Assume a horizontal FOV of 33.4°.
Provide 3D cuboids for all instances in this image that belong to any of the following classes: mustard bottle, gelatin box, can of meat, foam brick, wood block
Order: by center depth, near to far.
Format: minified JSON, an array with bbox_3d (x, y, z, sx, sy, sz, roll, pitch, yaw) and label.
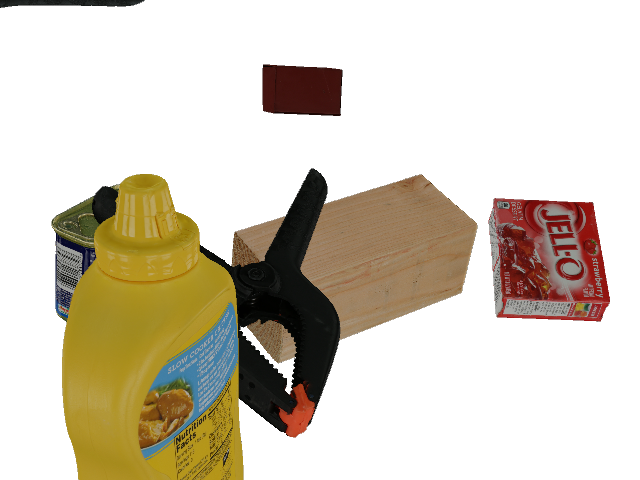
[{"bbox_3d":[-0.069,0.063,0.450,0.058,0.192,0.096,14,30,22],"label":"mustard bottle"},{"bbox_3d":[0.158,0.012,0.747,0.073,0.089,0.030,3,-37,0],"label":"gelatin box"},{"bbox_3d":[-0.168,0.013,0.856,0.057,0.084,0.101,21,31,21],"label":"can of meat"},{"bbox_3d":[0.029,0.022,0.976,0.205,0.090,0.091,-18,44,-28],"label":"wood block"},{"bbox_3d":[-0.020,-0.164,1.163,0.078,0.051,0.053,0,11,-17],"label":"foam brick"}]

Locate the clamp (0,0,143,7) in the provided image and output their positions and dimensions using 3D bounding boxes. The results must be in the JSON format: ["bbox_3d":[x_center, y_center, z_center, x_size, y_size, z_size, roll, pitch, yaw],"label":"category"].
[{"bbox_3d":[-0.188,-0.150,0.596,0.171,0.039,0.120,-8,24,-17],"label":"clamp"}]

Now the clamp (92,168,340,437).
[{"bbox_3d":[-0.055,0.030,0.673,0.164,0.210,0.036,-2,-43,-16],"label":"clamp"}]
